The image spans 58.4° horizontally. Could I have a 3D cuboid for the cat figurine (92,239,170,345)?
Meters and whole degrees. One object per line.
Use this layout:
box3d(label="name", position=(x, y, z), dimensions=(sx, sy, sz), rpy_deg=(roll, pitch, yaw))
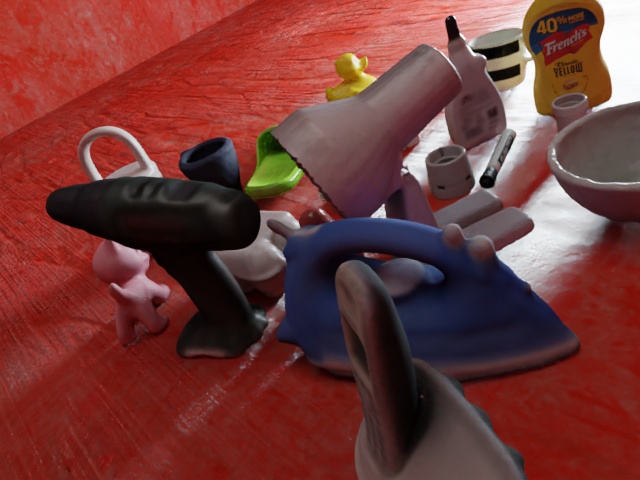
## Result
box3d(label="cat figurine", position=(-0.242, 0.046, 0.707), dimensions=(0.067, 0.118, 0.127), rpy_deg=(-25, 31, -2))

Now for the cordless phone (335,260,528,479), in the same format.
box3d(label="cordless phone", position=(0.056, 0.110, 0.335), dimensions=(0.094, 0.185, 0.147), rpy_deg=(-30, 31, -10))

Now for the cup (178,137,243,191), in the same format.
box3d(label="cup", position=(-0.173, -0.104, 0.914), dimensions=(0.117, 0.095, 0.092), rpy_deg=(10, 45, 44))

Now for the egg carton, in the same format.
box3d(label="egg carton", position=(-0.085, 0.015, 0.695), dimensions=(0.149, 0.069, 0.107), rpy_deg=(2, 39, 37))

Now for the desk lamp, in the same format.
box3d(label="desk lamp", position=(0.080, -0.065, 0.562), dimensions=(0.203, 0.214, 0.117), rpy_deg=(-28, 31, -6))

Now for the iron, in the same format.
box3d(label="iron", position=(0.073, 0.034, 0.484), dimensions=(0.257, 0.142, 0.119), rpy_deg=(-2, 37, 32))

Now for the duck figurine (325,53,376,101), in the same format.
box3d(label="duck figurine", position=(0.053, -0.306, 1.082), dimensions=(0.104, 0.086, 0.077), rpy_deg=(-25, 31, -2))

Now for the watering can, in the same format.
box3d(label="watering can", position=(-0.280, -0.075, 0.847), dimensions=(0.101, 0.194, 0.172), rpy_deg=(-28, 31, -7))

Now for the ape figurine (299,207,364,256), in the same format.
box3d(label="ape figurine", position=(0.006, 0.002, 0.629), dimensions=(0.078, 0.092, 0.075), rpy_deg=(-38, 33, -21))

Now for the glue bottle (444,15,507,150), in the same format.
box3d(label="glue bottle", position=(0.191, -0.208, 0.747), dimensions=(0.078, 0.173, 0.037), rpy_deg=(-24, 31, 1))

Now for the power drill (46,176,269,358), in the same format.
box3d(label="power drill", position=(-0.149, 0.024, 0.587), dimensions=(0.228, 0.209, 0.076), rpy_deg=(-7, 35, 27))

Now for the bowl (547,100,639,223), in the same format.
box3d(label="bowl", position=(0.308, -0.066, 0.544), dimensions=(0.167, 0.075, 0.167), rpy_deg=(-17, 31, 11))
